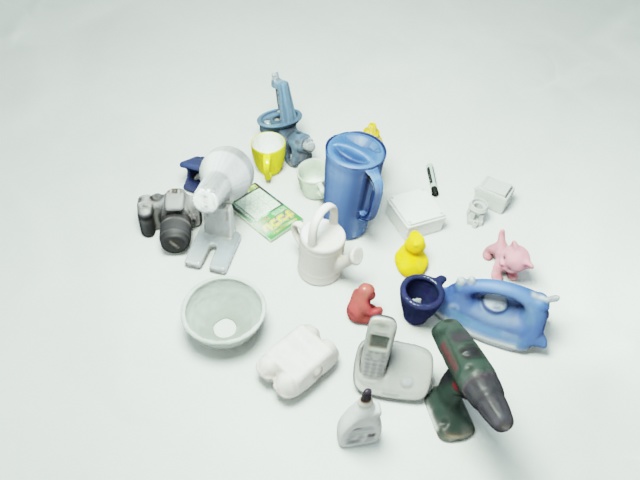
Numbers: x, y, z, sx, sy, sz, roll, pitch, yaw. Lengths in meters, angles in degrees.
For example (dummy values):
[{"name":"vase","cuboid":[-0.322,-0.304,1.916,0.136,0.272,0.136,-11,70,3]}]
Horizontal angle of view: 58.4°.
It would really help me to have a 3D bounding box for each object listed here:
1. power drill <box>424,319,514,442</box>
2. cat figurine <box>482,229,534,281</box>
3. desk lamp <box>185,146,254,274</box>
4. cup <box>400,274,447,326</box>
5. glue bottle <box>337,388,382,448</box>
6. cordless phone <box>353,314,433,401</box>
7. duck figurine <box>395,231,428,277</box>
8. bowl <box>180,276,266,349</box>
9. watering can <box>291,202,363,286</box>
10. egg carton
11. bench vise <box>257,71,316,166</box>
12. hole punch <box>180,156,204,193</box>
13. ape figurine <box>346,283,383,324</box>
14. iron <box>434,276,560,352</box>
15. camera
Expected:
[{"name":"power drill","cuboid":[0.249,0.263,0.996,0.076,0.208,0.229,-8,49,-13]},{"name":"cat figurine","cuboid":[0.426,0.033,1.289,0.067,0.118,0.127,-4,48,-9]},{"name":"desk lamp","cuboid":[-0.222,-0.072,1.257,0.118,0.213,0.203,10,47,4]},{"name":"cup","cuboid":[0.215,0.126,1.197,0.118,0.095,0.091,-31,57,-29]},{"name":"glue bottle","cuboid":[0.072,0.298,0.971,0.078,0.173,0.037,-4,48,-9]},{"name":"cordless phone","cuboid":[0.140,0.211,1.050,0.147,0.185,0.094,7,47,1]},{"name":"duck figurine","cuboid":[0.212,0.026,1.296,0.077,0.086,0.104,8,47,3]},{"name":"bowl","cuboid":[-0.190,0.156,1.144,0.167,0.075,0.167,3,47,-3]},{"name":"watering can","cuboid":[0.012,0.003,1.224,0.172,0.194,0.101,14,47,7]},{"name":"egg carton","cuboid":[-0.041,0.231,1.093,0.107,0.069,0.151,36,54,25]},{"name":"bench vise","cuboid":[-0.076,-0.320,1.497,0.207,0.220,0.122,28,51,20]},{"name":"hole punch","cuboid":[-0.285,-0.174,1.429,0.108,0.091,0.101,16,48,9]},{"name":"ape figurine","cuboid":[0.093,0.126,1.188,0.076,0.092,0.077,-14,50,-17]},{"name":"iron","cuboid":[0.352,0.128,1.178,0.258,0.141,0.119,15,48,9]},{"name":"camera","cuboid":[-0.343,-0.044,1.297,0.143,0.101,0.136,-2,48,-7]}]
